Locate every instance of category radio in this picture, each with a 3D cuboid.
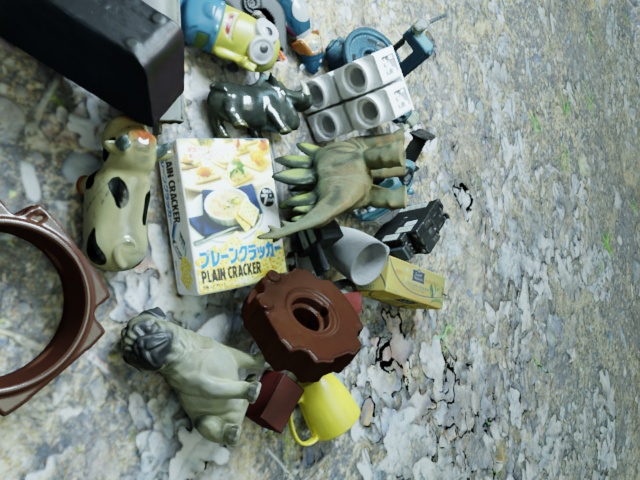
[{"bbox_3d":[-0.266,-0.236,0.598,0.229,0.131,0.073,31,65,-3],"label":"radio"}]

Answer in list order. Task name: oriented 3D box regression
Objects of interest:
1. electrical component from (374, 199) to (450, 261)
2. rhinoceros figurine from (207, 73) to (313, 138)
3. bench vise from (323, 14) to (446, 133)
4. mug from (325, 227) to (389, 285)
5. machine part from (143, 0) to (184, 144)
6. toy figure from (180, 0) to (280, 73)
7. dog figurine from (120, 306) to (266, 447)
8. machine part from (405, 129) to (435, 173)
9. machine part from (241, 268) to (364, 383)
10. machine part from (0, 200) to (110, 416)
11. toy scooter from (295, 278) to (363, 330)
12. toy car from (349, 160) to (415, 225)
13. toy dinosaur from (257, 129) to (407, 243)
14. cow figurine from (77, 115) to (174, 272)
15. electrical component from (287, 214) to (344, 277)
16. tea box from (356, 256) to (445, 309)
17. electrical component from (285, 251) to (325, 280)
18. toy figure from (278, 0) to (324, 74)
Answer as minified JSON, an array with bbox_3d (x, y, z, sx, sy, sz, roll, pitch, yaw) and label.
[{"bbox_3d":[0.172,-0.013,1.035,0.058,0.115,0.134,54,55,-19],"label":"electrical component"},{"bbox_3d":[-0.092,-0.211,0.853,0.190,0.073,0.112,-11,83,-40],"label":"rhinoceros figurine"},{"bbox_3d":[0.123,-0.296,0.950,0.223,0.240,0.129,50,59,-8],"label":"bench vise"},{"bbox_3d":[0.060,0.014,0.931,0.109,0.107,0.080,-22,128,-34],"label":"mug"},{"bbox_3d":[-0.221,-0.240,0.709,0.079,0.079,0.243,-10,104,-42],"label":"machine part"},{"bbox_3d":[-0.144,-0.310,0.794,0.180,0.089,0.082,16,110,-18],"label":"toy figure"},{"bbox_3d":[-0.184,0.190,0.732,0.191,0.121,0.172,20,107,-6],"label":"dog figurine"},{"bbox_3d":[0.177,-0.159,1.057,0.084,0.138,0.039,-27,63,-37],"label":"machine part"},{"bbox_3d":[-0.021,0.116,0.770,0.179,0.056,0.179,23,35,-18],"label":"machine part"},{"bbox_3d":[-0.352,0.070,0.579,0.201,0.087,0.201,-45,116,-35],"label":"machine part"},{"bbox_3d":[0.009,0.142,0.890,0.184,0.075,0.135,-11,76,-41],"label":"toy scooter"},{"bbox_3d":[0.109,-0.081,0.998,0.161,0.109,0.102,-45,132,-26],"label":"toy car"},{"bbox_3d":[0.032,-0.091,0.808,0.471,0.199,0.105,-62,146,-69],"label":"toy dinosaur"},{"bbox_3d":[-0.244,-0.058,0.660,0.085,0.127,0.194,8,83,-45],"label":"cow figurine"},{"bbox_3d":[-0.002,-0.003,0.881,0.048,0.075,0.119,-9,66,-41],"label":"electrical component"},{"bbox_3d":[0.148,0.084,1.017,0.169,0.098,0.068,21,72,-37],"label":"tea box"},{"bbox_3d":[-0.030,0.049,0.911,0.094,0.021,0.063,-5,90,-42],"label":"electrical component"},{"bbox_3d":[-0.035,-0.359,0.924,0.064,0.058,0.154,-34,113,-6],"label":"toy figure"}]
